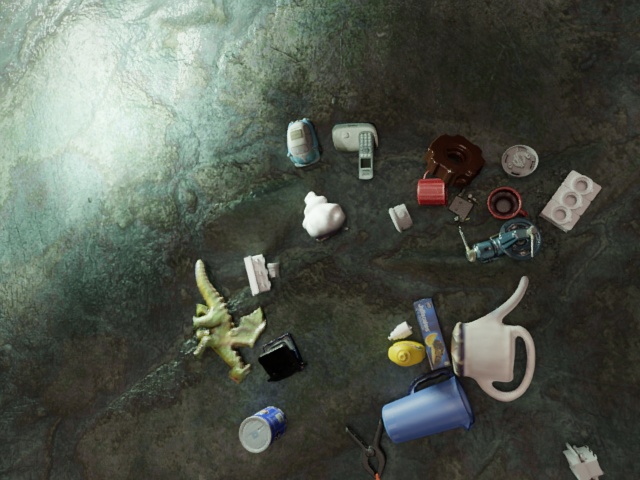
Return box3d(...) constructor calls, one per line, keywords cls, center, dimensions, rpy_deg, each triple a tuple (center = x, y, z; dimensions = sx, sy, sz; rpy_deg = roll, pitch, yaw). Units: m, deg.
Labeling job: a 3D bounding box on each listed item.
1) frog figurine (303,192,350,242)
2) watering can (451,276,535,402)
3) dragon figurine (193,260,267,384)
box3d(cls="frog figurine", center=(0.005, -0.082, 1.639), dimensions=(0.136, 0.124, 0.160), rpy_deg=(-25, 88, 31))
box3d(cls="watering can", center=(0.487, 0.273, 1.455), dimensions=(0.224, 0.103, 0.349), rpy_deg=(1, 84, 16))
box3d(cls="dragon figurine", center=(-0.297, 0.268, 1.700), dimensions=(0.243, 0.121, 0.413), rpy_deg=(-1, 84, -2))
